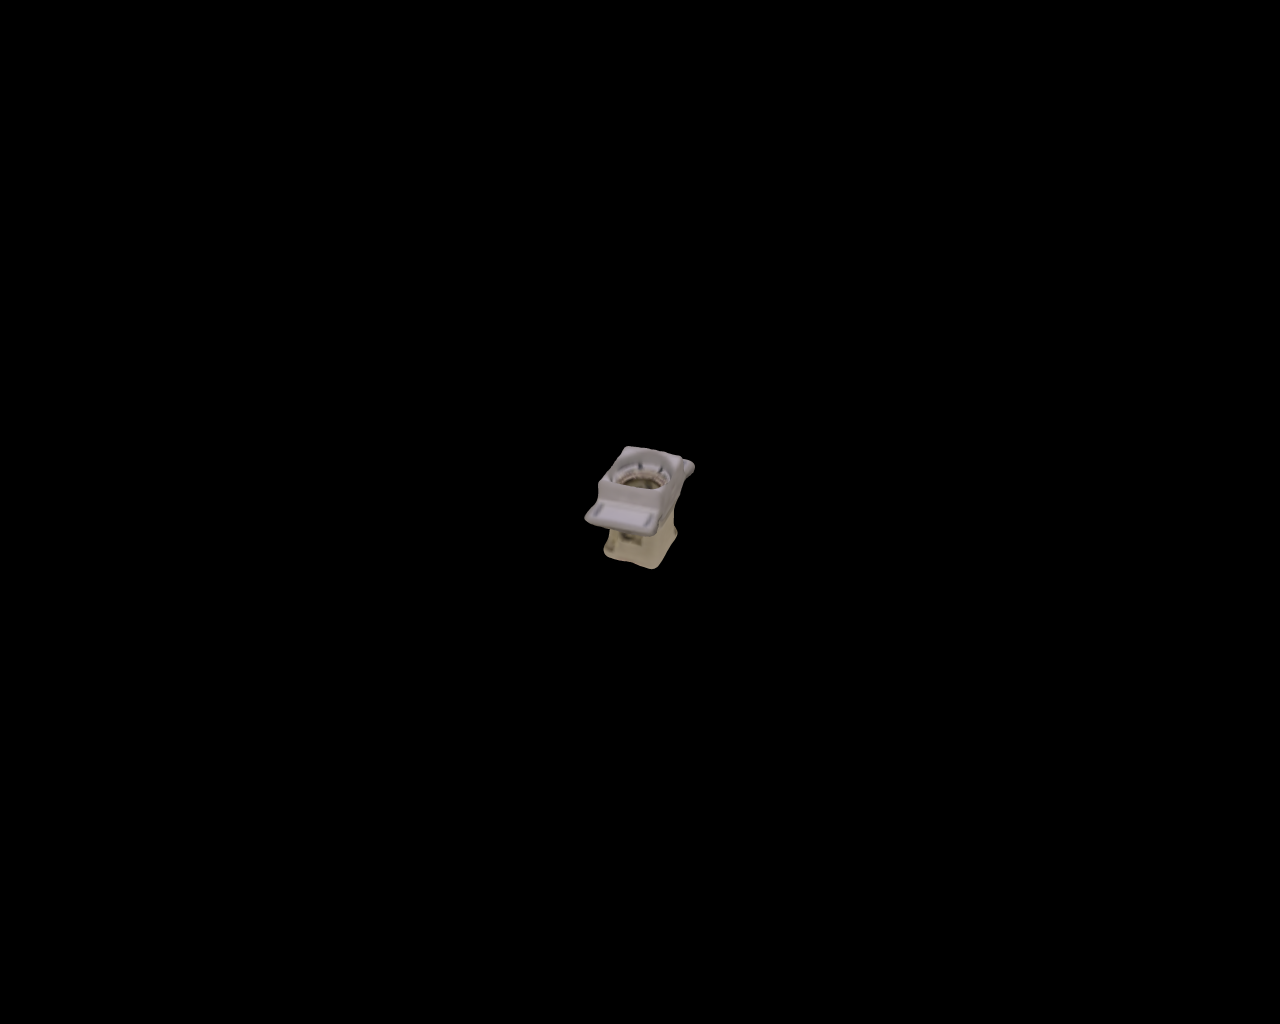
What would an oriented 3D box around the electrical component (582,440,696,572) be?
[{"bbox_3d":[0.001,-0.003,0.650,0.042,0.063,0.081,13,38,18],"label":"electrical component"}]
